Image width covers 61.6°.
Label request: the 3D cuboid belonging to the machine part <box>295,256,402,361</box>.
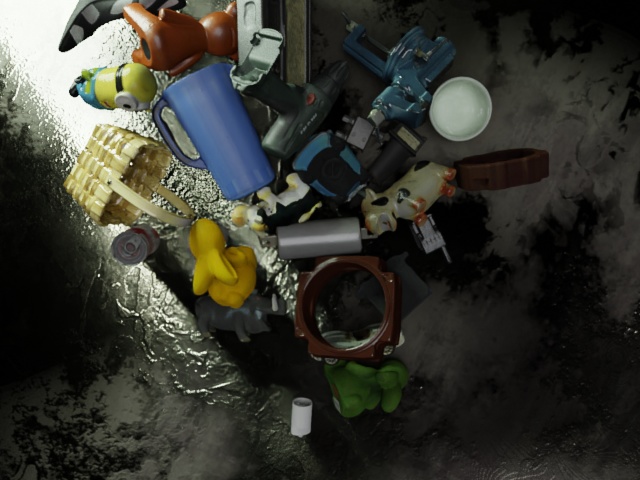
[{"bbox_3d":[0.056,0.134,1.061,0.201,0.087,0.201,0,73,20],"label":"machine part"}]

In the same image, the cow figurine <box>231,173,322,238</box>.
[{"bbox_3d":[-0.084,-0.054,1.048,0.167,0.068,0.098,-30,63,-14],"label":"cow figurine"}]

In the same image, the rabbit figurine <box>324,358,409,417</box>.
[{"bbox_3d":[0.111,0.292,1.127,0.170,0.159,0.121,-17,91,-15],"label":"rabbit figurine"}]

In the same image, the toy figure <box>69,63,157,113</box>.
[{"bbox_3d":[-0.385,-0.283,0.997,0.180,0.082,0.089,13,112,28],"label":"toy figure"}]

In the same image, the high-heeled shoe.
[{"bbox_3d":[-0.376,-0.419,1.022,0.249,0.086,0.145,-41,131,22],"label":"high-heeled shoe"}]

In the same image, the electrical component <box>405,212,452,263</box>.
[{"bbox_3d":[0.225,0.000,1.106,0.048,0.075,0.119,-26,103,1],"label":"electrical component"}]

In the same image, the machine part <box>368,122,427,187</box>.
[{"bbox_3d":[0.149,-0.171,1.090,0.084,0.039,0.139,36,95,-16],"label":"machine part"}]

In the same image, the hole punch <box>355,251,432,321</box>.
[{"bbox_3d":[0.162,0.106,1.124,0.142,0.092,0.116,-44,69,8],"label":"hole punch"}]

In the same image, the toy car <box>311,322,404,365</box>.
[{"bbox_3d":[0.077,0.216,1.137,0.202,0.073,0.056,-9,104,-1],"label":"toy car"}]

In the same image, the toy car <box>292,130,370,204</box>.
[{"bbox_3d":[0.017,-0.151,1.052,0.109,0.103,0.161,-45,126,14],"label":"toy car"}]

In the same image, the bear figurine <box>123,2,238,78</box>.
[{"bbox_3d":[-0.244,-0.383,1.003,0.196,0.132,0.120,-29,137,-29],"label":"bear figurine"}]

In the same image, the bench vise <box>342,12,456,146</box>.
[{"bbox_3d":[0.128,-0.325,1.017,0.241,0.129,0.223,41,92,13],"label":"bench vise"}]

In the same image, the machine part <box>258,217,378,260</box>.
[{"bbox_3d":[-0.002,-0.003,1.093,0.243,0.079,0.079,-5,100,-3],"label":"machine part"}]

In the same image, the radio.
[{"bbox_3d":[-0.083,-0.375,0.991,0.073,0.131,0.229,7,103,41],"label":"radio"}]

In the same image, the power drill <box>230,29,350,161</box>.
[{"bbox_3d":[-0.051,-0.270,0.937,0.086,0.207,0.232,29,84,30],"label":"power drill"}]

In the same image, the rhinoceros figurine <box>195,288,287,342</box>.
[{"bbox_3d":[-0.164,0.151,1.121,0.190,0.073,0.112,-1,90,0],"label":"rhinoceros figurine"}]

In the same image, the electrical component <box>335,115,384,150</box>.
[{"bbox_3d":[0.081,-0.213,1.086,0.094,0.021,0.063,24,98,-5],"label":"electrical component"}]

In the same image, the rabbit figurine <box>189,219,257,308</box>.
[{"bbox_3d":[-0.204,0.045,1.037,0.122,0.162,0.173,-15,121,7],"label":"rabbit figurine"}]

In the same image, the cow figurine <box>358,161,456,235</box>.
[{"bbox_3d":[0.162,-0.084,1.056,0.195,0.127,0.085,-42,141,-18],"label":"cow figurine"}]

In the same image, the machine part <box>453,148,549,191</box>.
[{"bbox_3d":[0.348,-0.135,1.039,0.179,0.179,0.056,-10,103,-1],"label":"machine part"}]
